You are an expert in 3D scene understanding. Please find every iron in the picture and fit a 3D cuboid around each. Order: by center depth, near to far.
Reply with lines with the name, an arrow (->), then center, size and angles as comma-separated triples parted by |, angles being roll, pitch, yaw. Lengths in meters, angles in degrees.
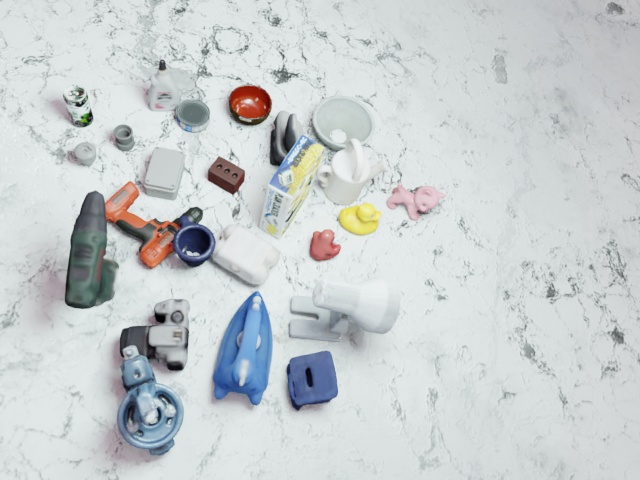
iron -> -0.150, 0.206, 1.206 | 0.119, 0.141, 0.258 | 11, 64, -7

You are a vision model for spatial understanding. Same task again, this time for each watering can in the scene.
watering can -> 0.080, -0.177, 1.407 | 0.173, 0.194, 0.101 | -26, 73, -22

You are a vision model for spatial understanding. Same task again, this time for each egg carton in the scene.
egg carton -> -0.173, 0.034, 1.321 | 0.150, 0.069, 0.107 | 30, 63, 2

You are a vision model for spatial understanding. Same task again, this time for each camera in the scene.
camera -> -0.341, 0.194, 1.191 | 0.137, 0.100, 0.143 | 1, 65, -12

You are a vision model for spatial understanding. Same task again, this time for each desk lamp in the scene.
desk lamp -> 0.049, 0.149, 1.236 | 0.203, 0.213, 0.118 | 6, 64, -10

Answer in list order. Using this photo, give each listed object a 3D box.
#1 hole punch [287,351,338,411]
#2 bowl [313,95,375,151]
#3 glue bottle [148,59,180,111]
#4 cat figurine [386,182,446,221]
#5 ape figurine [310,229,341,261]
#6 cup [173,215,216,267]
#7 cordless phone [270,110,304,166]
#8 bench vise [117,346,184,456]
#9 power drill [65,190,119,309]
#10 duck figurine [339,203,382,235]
hole punch -> -0.018, 0.299, 1.220 | 0.101, 0.091, 0.108 | -5, 66, -14
bowl -> 0.058, -0.298, 1.525 | 0.167, 0.074, 0.167 | 5, 64, -10
glue bottle -> -0.386, -0.383, 1.410 | 0.078, 0.173, 0.037 | -11, 68, -17
cat figurine -> 0.247, -0.110, 1.456 | 0.128, 0.117, 0.067 | 25, 63, 0
ape figurine -> 0.013, 0.005, 1.364 | 0.076, 0.092, 0.077 | -34, 76, -24
cup -> -0.288, 0.011, 1.292 | 0.092, 0.095, 0.117 | -22, 72, -21
cordless phone -> -0.070, -0.274, 1.424 | 0.094, 0.185, 0.147 | 0, 65, -12
bench vise -> -0.341, 0.299, 1.075 | 0.122, 0.219, 0.207 | -37, 78, -25
power drill -> -0.466, 0.042, 1.174 | 0.076, 0.208, 0.229 | 4, 65, -10
duck figurine -> 0.103, -0.062, 1.419 | 0.104, 0.086, 0.077 | 12, 63, -7
